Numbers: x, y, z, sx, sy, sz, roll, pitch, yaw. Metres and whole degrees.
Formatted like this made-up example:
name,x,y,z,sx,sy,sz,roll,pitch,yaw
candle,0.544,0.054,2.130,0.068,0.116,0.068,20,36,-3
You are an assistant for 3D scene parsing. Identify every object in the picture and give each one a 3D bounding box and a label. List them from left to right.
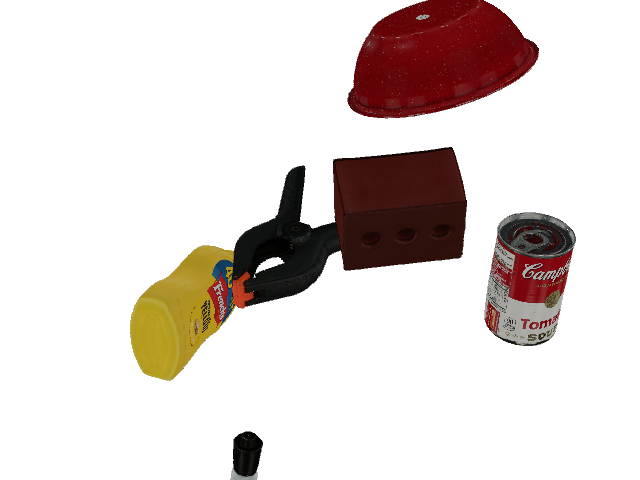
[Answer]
name,x,y,z,sx,sy,sz,roll,pitch,yaw
mustard bottle,-0.127,0.059,1.121,0.058,0.096,0.191,10,29,20
marker,-0.052,0.174,0.704,0.020,0.121,0.020,6,31,-4
clamp,-0.026,-0.006,0.938,0.171,0.039,0.120,-32,46,-33
foam brick,0.049,-0.020,0.669,0.078,0.053,0.051,-7,45,-4
bowl,0.092,-0.158,0.871,0.162,0.055,0.162,-16,25,7
soup can,0.186,0.035,0.959,0.068,0.102,0.068,2,34,-1
